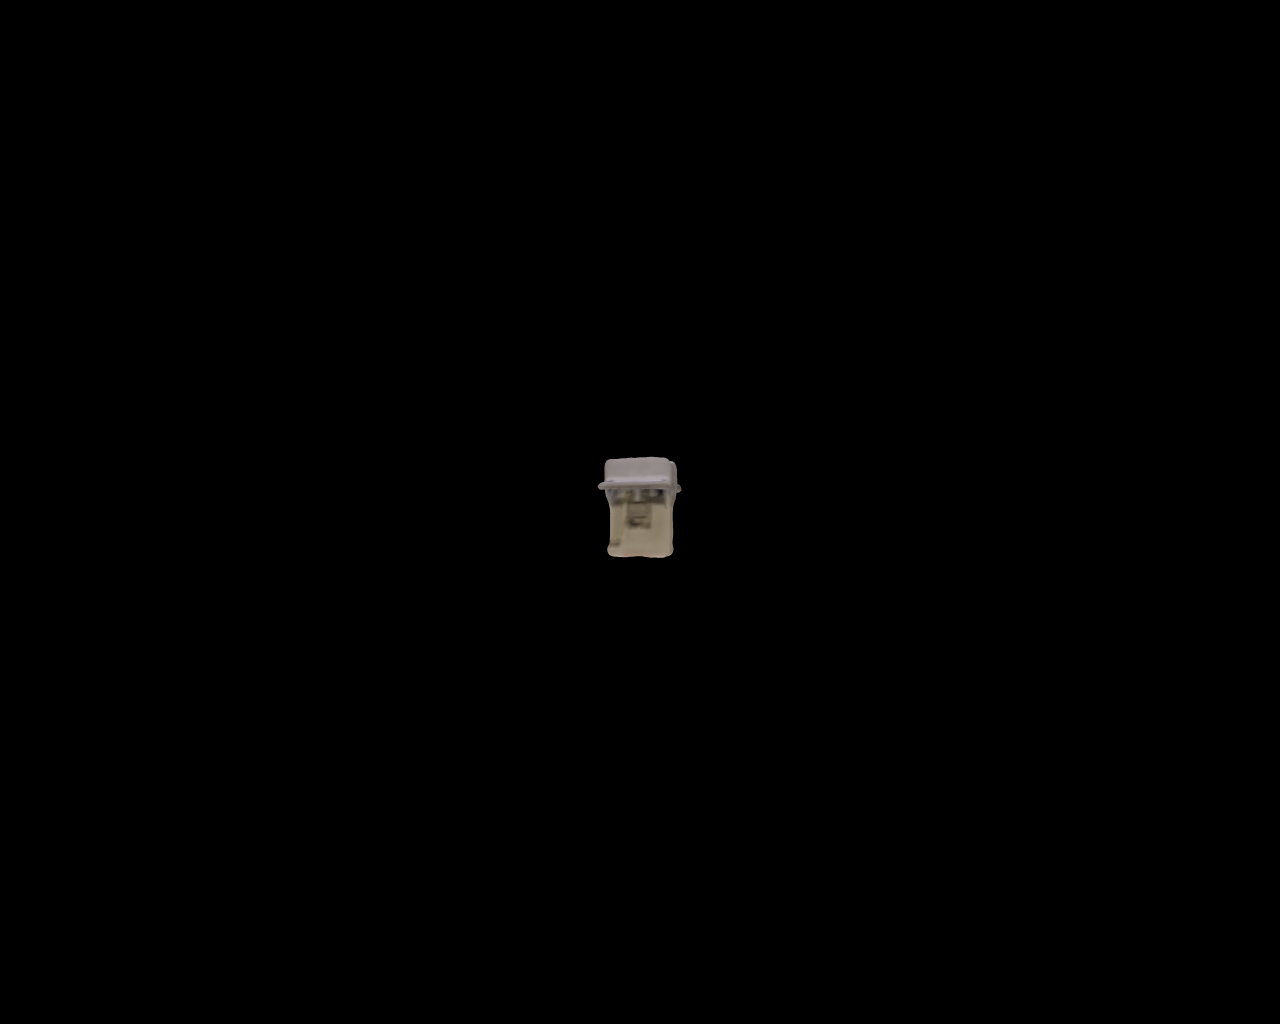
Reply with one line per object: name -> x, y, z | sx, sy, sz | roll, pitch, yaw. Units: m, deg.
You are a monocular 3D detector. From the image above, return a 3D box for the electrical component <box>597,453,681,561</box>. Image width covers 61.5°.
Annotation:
electrical component -> 0.001, -0.003, 0.650 | 0.042, 0.063, 0.081 | 0, 0, 8
